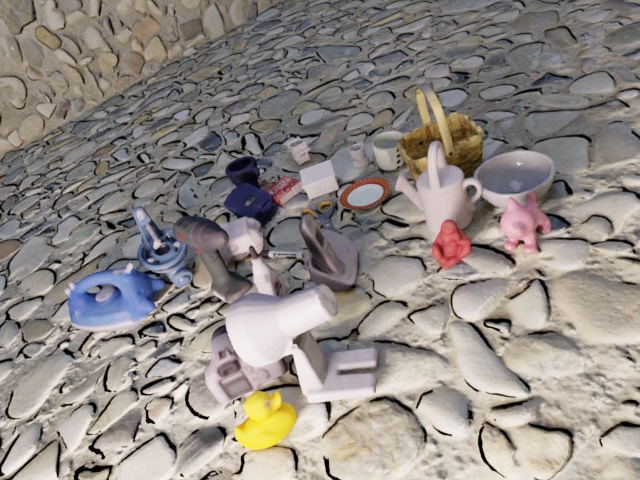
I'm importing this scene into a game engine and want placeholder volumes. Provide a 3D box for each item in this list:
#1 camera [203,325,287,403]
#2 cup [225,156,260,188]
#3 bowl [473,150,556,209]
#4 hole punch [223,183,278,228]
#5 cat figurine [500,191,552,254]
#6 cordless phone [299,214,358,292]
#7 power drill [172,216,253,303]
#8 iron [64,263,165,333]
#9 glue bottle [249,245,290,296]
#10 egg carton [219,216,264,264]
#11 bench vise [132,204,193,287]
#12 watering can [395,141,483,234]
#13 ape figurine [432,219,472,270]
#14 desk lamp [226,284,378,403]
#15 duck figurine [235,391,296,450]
[{"bbox_3d":[-0.153,0.207,1.071,0.143,0.101,0.136,-25,35,-4],"label":"camera"},{"bbox_3d":[-0.197,-0.173,1.600,0.117,0.095,0.092,14,49,40],"label":"cup"},{"bbox_3d":[0.413,-0.116,1.212,0.167,0.075,0.167,-15,36,11],"label":"bowl"},{"bbox_3d":[-0.178,-0.090,1.485,0.100,0.091,0.109,7,45,35],"label":"hole punch"},{"bbox_3d":[0.385,-0.039,1.089,0.067,0.118,0.128,13,48,39],"label":"cat figurine"},{"bbox_3d":[0.011,0.004,1.176,0.094,0.185,0.147,-13,36,14],"label":"cordless phone"},{"bbox_3d":[-0.230,0.034,1.246,0.076,0.209,0.228,-41,39,-24],"label":"power drill"},{"bbox_3d":[-0.502,0.129,1.328,0.258,0.142,0.118,-13,36,13],"label":"iron"},{"bbox_3d":[-0.108,0.079,1.152,0.037,0.173,0.078,-11,37,16],"label":"glue bottle"},{"bbox_3d":[-0.209,0.006,1.394,0.150,0.069,0.107,-21,35,1],"label":"egg carton"},{"bbox_3d":[-0.407,0.002,1.375,0.206,0.220,0.122,13,48,39],"label":"bench vise"},{"bbox_3d":[0.245,-0.113,1.196,0.172,0.194,0.101,-15,36,10],"label":"watering can"},{"bbox_3d":[0.257,0.000,1.129,0.077,0.092,0.076,-4,39,25],"label":"ape figurine"},{"bbox_3d":[-0.027,0.167,0.957,0.203,0.214,0.118,-11,37,16],"label":"desk lamp"},{"bbox_3d":[-0.098,0.289,0.946,0.104,0.086,0.077,-28,36,-8],"label":"duck figurine"}]
